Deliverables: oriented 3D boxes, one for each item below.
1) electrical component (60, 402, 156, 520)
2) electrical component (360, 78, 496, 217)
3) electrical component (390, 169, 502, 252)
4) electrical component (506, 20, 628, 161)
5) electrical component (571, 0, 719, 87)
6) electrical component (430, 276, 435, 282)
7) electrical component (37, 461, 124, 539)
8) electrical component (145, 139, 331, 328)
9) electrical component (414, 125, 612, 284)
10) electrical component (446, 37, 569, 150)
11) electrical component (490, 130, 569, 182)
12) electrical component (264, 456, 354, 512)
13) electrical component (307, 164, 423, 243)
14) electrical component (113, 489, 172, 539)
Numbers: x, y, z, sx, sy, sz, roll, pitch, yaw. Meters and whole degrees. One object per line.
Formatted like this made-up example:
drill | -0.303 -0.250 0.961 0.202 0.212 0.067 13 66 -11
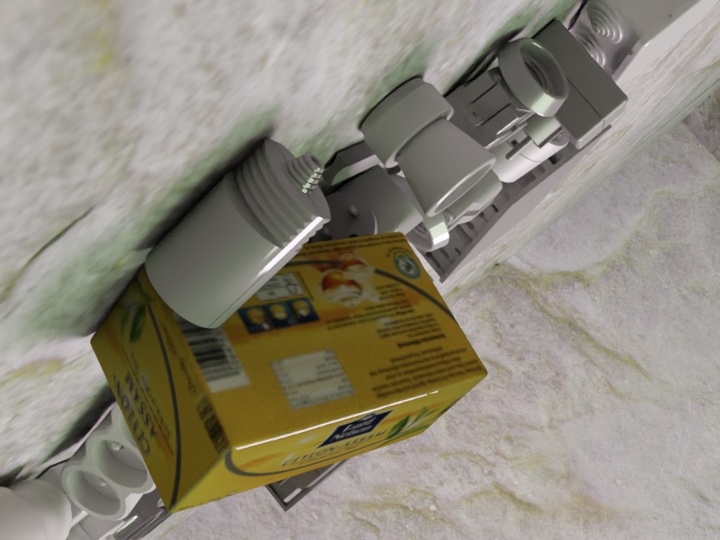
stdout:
electrical component | -0.133 0.099 0.684 0.138 0.052 0.073 -46 -173 41
electrical component | 0.033 -0.061 0.532 0.045 0.055 0.045 -39 173 -6
electrical component | 0.049 -0.049 0.689 0.057 0.058 0.078 -41 174 -16
electrical component | 0.114 -0.100 0.662 0.077 0.065 0.047 -41 173 9
electrical component | 0.183 -0.167 0.673 0.100 0.048 0.099 -39 173 -8
electrical component | 0.010 0.017 0.883 0.061 0.061 0.096 -38 173 -18
electrical component | -0.192 0.174 0.755 0.047 0.075 0.083 -41 173 8
electrical component | -0.046 -0.018 0.441 0.081 0.043 0.043 -42 173 20
electrical component | 0.108 -0.069 0.855 0.105 0.060 0.186 -37 173 -20
electrical component | 0.083 -0.098 0.607 0.055 0.048 0.066 -35 177 38
electrical component | 0.105 -0.092 0.723 0.047 0.055 0.055 -40 174 36
electrical component | -0.051 0.064 0.606 0.079 0.121 0.063 -40 170 -2
electrical component | -0.008 -0.023 0.608 0.077 0.043 0.079 -40 173 2
electrical component | -0.200 0.197 0.920 0.105 0.060 0.186 -43 173 23
